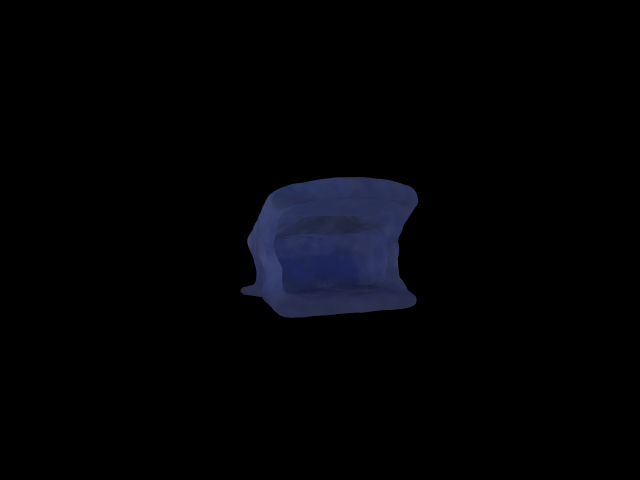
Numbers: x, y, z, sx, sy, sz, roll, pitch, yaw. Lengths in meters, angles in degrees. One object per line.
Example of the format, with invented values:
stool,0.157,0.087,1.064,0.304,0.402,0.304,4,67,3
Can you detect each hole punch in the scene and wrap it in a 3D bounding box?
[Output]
hole punch,0.004,0.001,0.400,0.109,0.091,0.101,-2,7,-19
